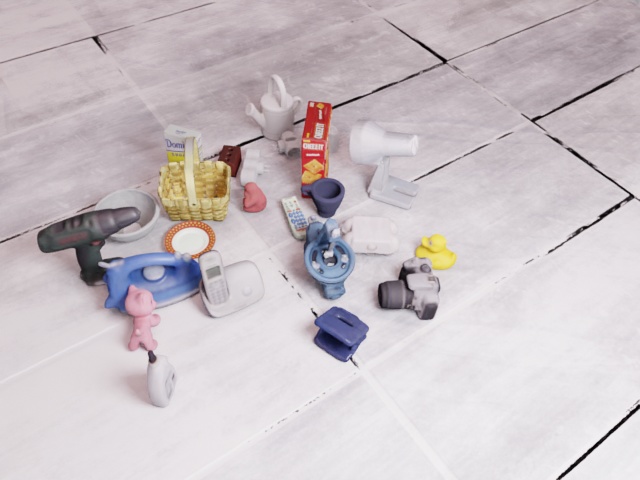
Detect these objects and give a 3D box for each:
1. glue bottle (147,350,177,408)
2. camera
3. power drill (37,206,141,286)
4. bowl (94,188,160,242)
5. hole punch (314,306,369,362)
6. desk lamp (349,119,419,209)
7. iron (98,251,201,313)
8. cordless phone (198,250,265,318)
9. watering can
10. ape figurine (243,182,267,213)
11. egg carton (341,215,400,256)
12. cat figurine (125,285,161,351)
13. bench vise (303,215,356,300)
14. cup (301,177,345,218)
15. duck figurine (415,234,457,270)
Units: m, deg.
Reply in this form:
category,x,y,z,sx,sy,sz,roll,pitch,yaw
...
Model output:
category,x,y,z,sx,sy,sz,roll,pitch,yaw
glue bottle,-0.323,0.266,1.146,0.037,0.173,0.078,8,50,4
camera,0.207,0.109,1.357,0.137,0.101,0.143,-2,50,-5
power drill,-0.514,0.012,1.325,0.230,0.208,0.075,-10,51,-12
bowl,-0.489,-0.050,1.466,0.167,0.075,0.167,2,50,-2
hole punch,0.047,0.197,1.280,0.108,0.091,0.101,29,55,20
desk lamp,0.179,-0.214,1.552,0.203,0.214,0.118,19,52,12
iron,-0.376,0.073,1.326,0.258,0.141,0.118,-12,52,-13
cordless phone,-0.205,0.081,1.301,0.148,0.185,0.094,-24,55,-21
watering can,-0.133,-0.396,1.699,0.100,0.194,0.173,33,56,23
ape figurine,-0.181,-0.120,1.531,0.076,0.092,0.078,21,52,14
egg carton,0.128,-0.008,1.471,0.150,0.069,0.107,2,50,-2
cat figurine,-0.395,0.165,1.263,0.067,0.118,0.127,-3,50,-6
bench vise,0.003,0.010,1.350,0.122,0.220,0.207,-28,57,-24
cup,0.006,-0.106,1.529,0.117,0.095,0.091,7,50,3
duck figurine,0.297,0.023,1.444,0.104,0.086,0.077,19,52,13
